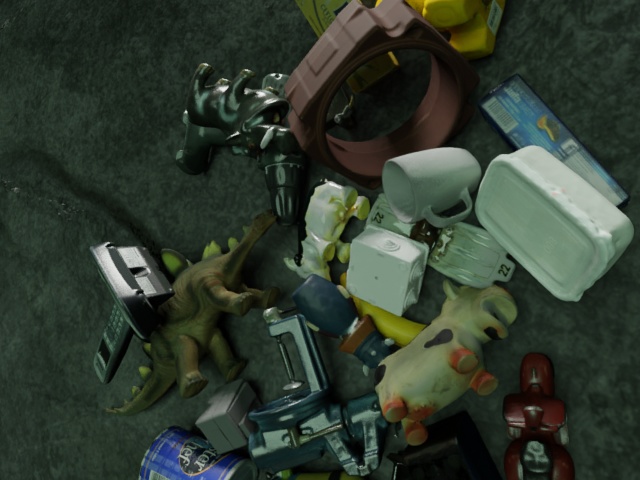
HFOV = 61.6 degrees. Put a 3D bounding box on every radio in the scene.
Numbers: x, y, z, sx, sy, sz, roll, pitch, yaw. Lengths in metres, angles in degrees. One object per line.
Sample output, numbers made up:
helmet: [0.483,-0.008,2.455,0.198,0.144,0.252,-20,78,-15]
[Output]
radio: [0.183,0.324,0.611,0.073,0.131,0.229,-31,73,17]

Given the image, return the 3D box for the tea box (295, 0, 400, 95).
tea box: [0.035,-0.286,0.726,0.068,0.098,0.169,-32,99,20]

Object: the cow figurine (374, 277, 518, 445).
cow figurine: [0.146,0.127,0.626,0.195,0.085,0.127,-42,27,8]

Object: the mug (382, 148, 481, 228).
mug: [0.147,-0.067,0.655,0.107,0.080,0.110,-21,48,-16]

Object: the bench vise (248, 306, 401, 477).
bench vise: [-0.008,0.198,0.720,0.224,0.129,0.240,-23,80,19]

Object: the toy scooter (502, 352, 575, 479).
toy scooter: [0.240,0.221,0.593,0.075,0.135,0.183,-2,85,23]

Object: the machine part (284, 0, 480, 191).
machine part: [0.076,-0.170,0.658,0.201,0.201,0.087,-46,43,23]

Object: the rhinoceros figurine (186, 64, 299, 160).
rhinoceros figurine: [-0.110,-0.175,0.751,0.191,0.073,0.112,24,89,23]

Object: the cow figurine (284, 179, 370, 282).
cow figurine: [-0.003,-0.002,0.761,0.098,0.068,0.167,24,92,38]

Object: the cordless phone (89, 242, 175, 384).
cordless phone: [-0.306,0.109,0.798,0.147,0.088,0.184,47,118,31]

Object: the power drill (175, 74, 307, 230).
power drill: [-0.117,-0.135,0.823,0.208,0.086,0.232,3,85,29]

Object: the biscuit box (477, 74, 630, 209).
biscuit box: [0.277,-0.105,0.648,0.059,0.062,0.203,-39,70,17]

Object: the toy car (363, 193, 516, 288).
toy car: [0.153,0.001,0.697,0.202,0.056,0.073,26,96,25]

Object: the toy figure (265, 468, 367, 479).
toy figure: [-0.016,0.350,0.728,0.180,0.089,0.082,-13,117,32]

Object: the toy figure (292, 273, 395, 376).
toy figure: [0.034,0.108,0.696,0.154,0.058,0.064,42,122,1]

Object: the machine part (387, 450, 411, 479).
machine part: [0.102,0.341,0.684,0.039,0.084,0.139,-10,64,66]

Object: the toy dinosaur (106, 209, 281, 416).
toy dinosaur: [-0.205,0.138,0.828,0.199,0.105,0.471,42,106,30]

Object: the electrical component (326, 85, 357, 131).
electrical component: [0.016,-0.205,0.787,0.078,0.045,0.102,-22,76,20]

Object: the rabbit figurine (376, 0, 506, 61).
rabbit figurine: [0.146,-0.326,0.706,0.173,0.122,0.162,9,89,44]
